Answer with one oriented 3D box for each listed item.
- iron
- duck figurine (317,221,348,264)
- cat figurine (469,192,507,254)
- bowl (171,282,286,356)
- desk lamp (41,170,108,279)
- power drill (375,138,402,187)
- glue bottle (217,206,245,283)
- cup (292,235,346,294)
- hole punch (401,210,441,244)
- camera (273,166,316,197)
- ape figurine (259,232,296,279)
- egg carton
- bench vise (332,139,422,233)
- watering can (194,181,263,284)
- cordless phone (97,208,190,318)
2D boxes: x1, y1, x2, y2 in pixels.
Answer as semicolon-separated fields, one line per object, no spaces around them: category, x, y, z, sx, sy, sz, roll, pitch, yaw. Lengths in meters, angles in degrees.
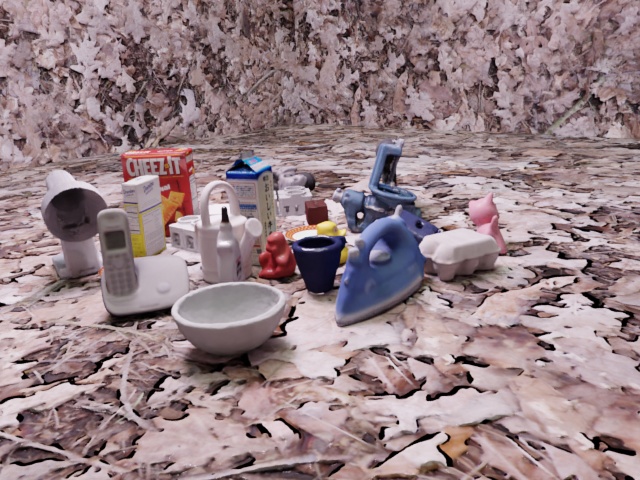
iron;0.094;0.034;0.988;0.118;0.141;0.259;7;20;30
duck figurine;0.011;0.004;1.191;0.104;0.086;0.077;-6;18;-8
cat figurine;0.356;-0.041;1.222;0.067;0.118;0.128;-3;18;1
bowl;-0.132;0.125;0.852;0.167;0.075;0.167;-3;17;1
desk lamp;-0.513;-0.032;1.186;0.118;0.214;0.202;-14;21;-31
power drill;0.182;-0.166;1.498;0.075;0.208;0.229;-2;18;5
glue bottle;-0.161;0.025;1.011;0.037;0.173;0.078;-2;18;3
cup;0.006;0.044;1.051;0.091;0.095;0.118;14;24;43
hole punch;0.202;-0.014;1.205;0.100;0.091;0.109;3;19;20
camera;-0.073;-0.176;1.754;0.137;0.101;0.142;-16;22;-36
ape figurine;-0.084;0.028;1.122;0.076;0.092;0.077;-10;19;-21
egg carton;0.266;0.025;1.107;0.151;0.069;0.107;-12;20;-26
bench vise;0.137;-0.127;1.363;0.207;0.220;0.121;-7;18;-10
watering can;-0.183;-0.020;1.121;0.172;0.194;0.101;2;18;16
cordless phone;-0.307;0.033;0.990;0.148;0.185;0.094;-9;18;-17
